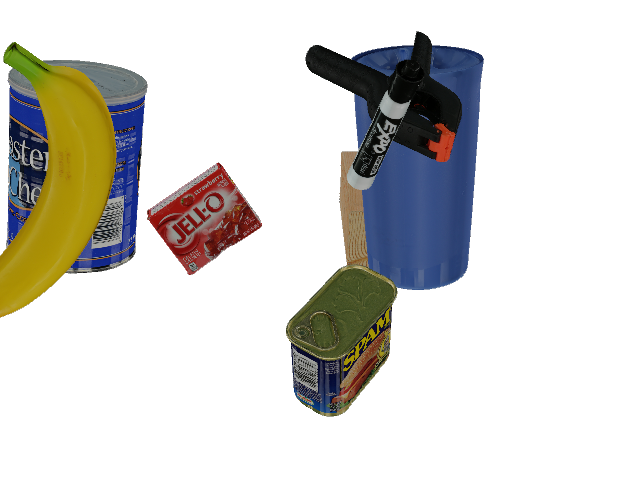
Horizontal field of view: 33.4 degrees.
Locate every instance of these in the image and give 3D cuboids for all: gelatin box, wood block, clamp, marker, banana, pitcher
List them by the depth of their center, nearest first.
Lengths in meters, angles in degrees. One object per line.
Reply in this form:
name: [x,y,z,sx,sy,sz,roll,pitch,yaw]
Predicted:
banana: [-0.158,-0.026,0.616,0.069,0.198,0.037,12,35,-13]
marker: [0.042,-0.074,0.692,0.020,0.020,0.121,0,-32,-16]
clamp: [0.059,-0.127,0.911,0.120,0.039,0.171,-10,40,-9]
gelatin box: [-0.114,-0.021,1.045,0.089,0.073,0.030,-34,20,1]
pitcher: [0.107,-0.081,1.121,0.149,0.243,0.145,-8,24,-14]
wood block: [0.077,-0.044,1.462,0.091,0.090,0.206,0,27,-3]

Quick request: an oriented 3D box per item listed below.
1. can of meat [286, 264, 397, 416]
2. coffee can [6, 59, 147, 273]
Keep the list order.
can of meat: [0.018,0.085,0.891,0.057,0.084,0.102,26,51,24]
coffee can: [-0.190,-0.059,0.829,0.103,0.140,0.103,7,23,-3]
